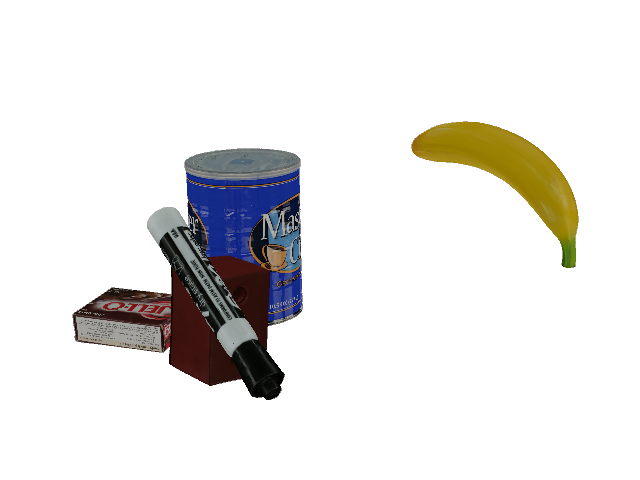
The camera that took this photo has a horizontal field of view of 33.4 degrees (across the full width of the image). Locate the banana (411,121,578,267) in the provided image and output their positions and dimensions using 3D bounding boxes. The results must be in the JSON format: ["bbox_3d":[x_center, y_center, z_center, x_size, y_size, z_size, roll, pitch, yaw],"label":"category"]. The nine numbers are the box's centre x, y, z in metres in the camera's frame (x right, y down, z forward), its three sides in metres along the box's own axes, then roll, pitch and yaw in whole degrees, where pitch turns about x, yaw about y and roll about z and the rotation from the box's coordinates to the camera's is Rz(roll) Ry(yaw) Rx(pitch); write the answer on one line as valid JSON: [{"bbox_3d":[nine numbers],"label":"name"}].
[{"bbox_3d":[0.147,-0.057,0.882,0.037,0.070,0.198,6,29,-44],"label":"banana"}]

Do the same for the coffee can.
[{"bbox_3d":[-0.068,-0.005,0.961,0.103,0.140,0.103,-1,16,0],"label":"coffee can"}]

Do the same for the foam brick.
[{"bbox_3d":[-0.072,0.054,0.755,0.052,0.078,0.051,-9,17,-40],"label":"foam brick"}]

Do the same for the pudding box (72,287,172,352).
[{"bbox_3d":[-0.207,0.088,1.200,0.114,0.039,0.090,3,17,18],"label":"pudding box"}]

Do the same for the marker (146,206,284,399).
[{"bbox_3d":[-0.053,0.031,0.533,0.020,0.020,0.121,0,44,-46],"label":"marker"}]
